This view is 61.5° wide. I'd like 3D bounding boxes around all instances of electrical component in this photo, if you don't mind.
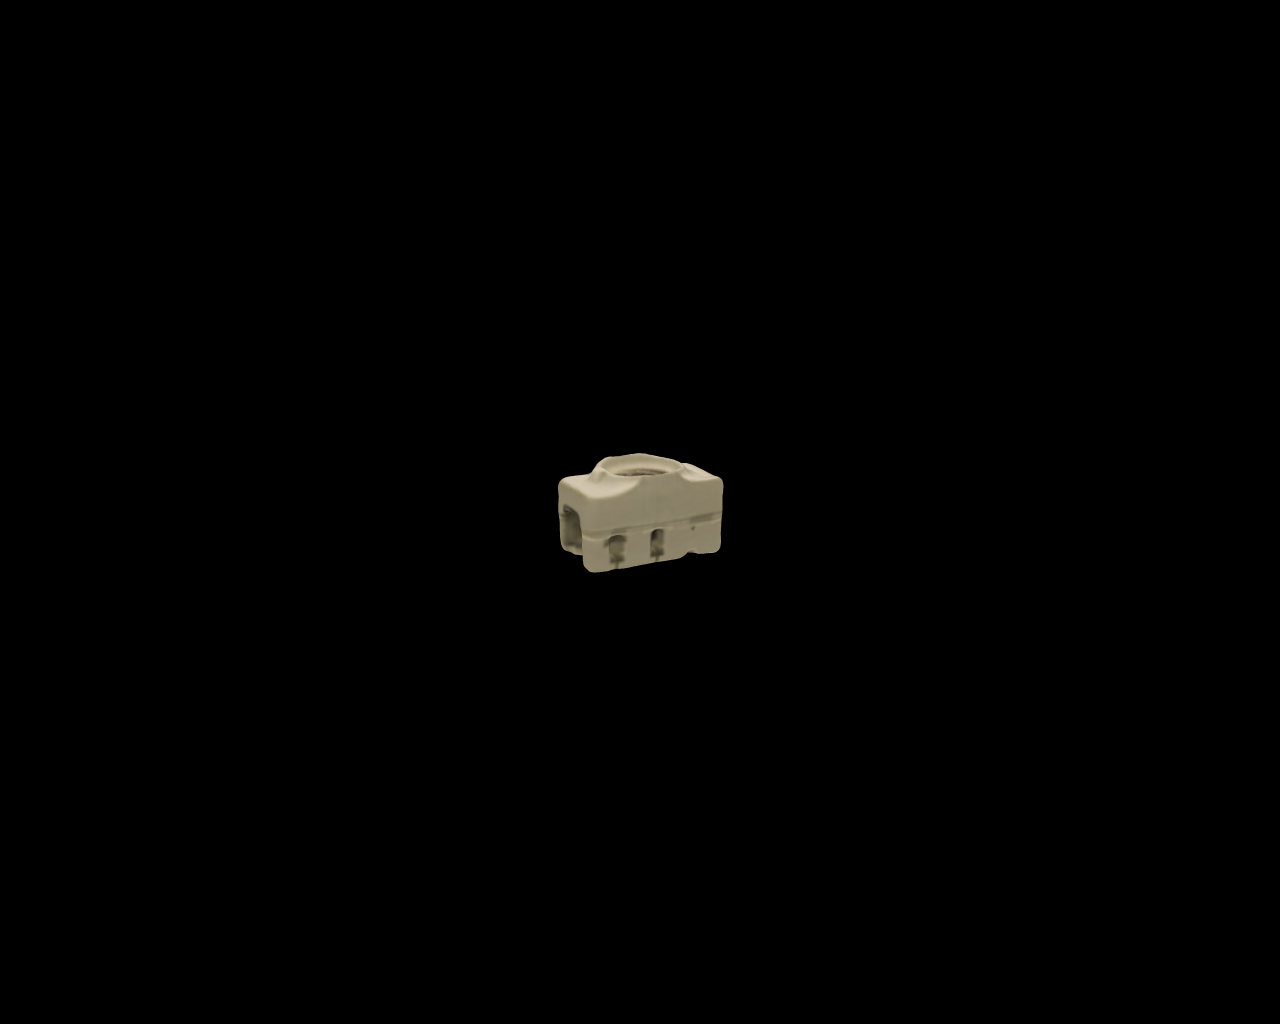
[{"bbox_3d":[0.001,-0.003,0.650,0.090,0.055,0.050,-8,20,-24],"label":"electrical component"}]
